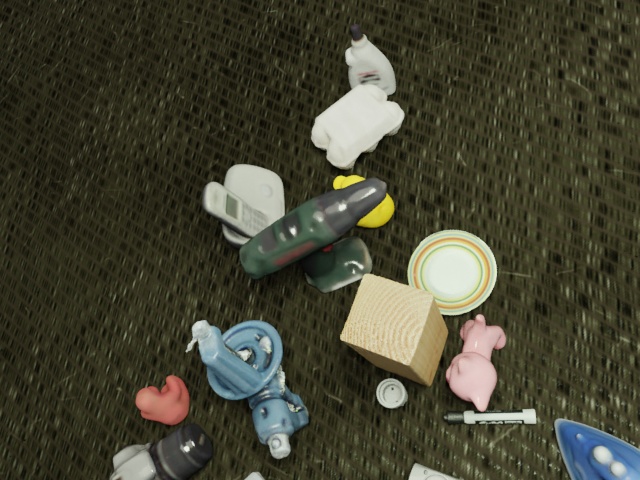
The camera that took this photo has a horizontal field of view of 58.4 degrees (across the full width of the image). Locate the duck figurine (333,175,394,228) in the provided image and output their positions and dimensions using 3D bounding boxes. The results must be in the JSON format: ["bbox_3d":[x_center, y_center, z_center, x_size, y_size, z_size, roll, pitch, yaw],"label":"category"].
[{"bbox_3d":[0.066,-0.069,0.915,0.104,0.086,0.077,30,81,25],"label":"duck figurine"}]

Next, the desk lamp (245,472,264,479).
[{"bbox_3d":[-0.166,0.404,0.736,0.203,0.214,0.117,-46,63,-3],"label":"desk lamp"}]

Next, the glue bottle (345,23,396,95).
[{"bbox_3d":[0.076,-0.297,0.951,0.078,0.173,0.037,-12,67,14],"label":"glue bottle"}]

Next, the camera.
[{"bbox_3d":[-0.225,0.346,0.840,0.137,0.101,0.143,-36,63,2],"label":"camera"}]

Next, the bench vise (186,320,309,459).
[{"bbox_3d":[-0.090,0.187,0.791,0.121,0.220,0.207,-45,63,-3],"label":"bench vise"}]

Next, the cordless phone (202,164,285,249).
[{"bbox_3d":[-0.128,-0.070,0.922,0.094,0.185,0.147,-10,67,14],"label":"cordless phone"}]

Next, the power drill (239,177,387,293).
[{"bbox_3d":[0.008,0.003,0.837,0.229,0.209,0.075,-25,64,7],"label":"power drill"}]

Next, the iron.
[{"bbox_3d":[0.370,0.302,0.644,0.118,0.142,0.257,-43,63,-1],"label":"iron"}]

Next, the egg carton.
[{"bbox_3d":[0.062,-0.193,0.974,0.150,0.069,0.107,-39,63,0],"label":"egg carton"}]

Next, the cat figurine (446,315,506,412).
[{"bbox_3d":[0.206,0.162,0.764,0.067,0.118,0.128,8,73,21],"label":"cat figurine"}]

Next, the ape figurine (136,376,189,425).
[{"bbox_3d":[-0.250,0.251,0.890,0.078,0.092,0.076,-33,63,4],"label":"ape figurine"}]
